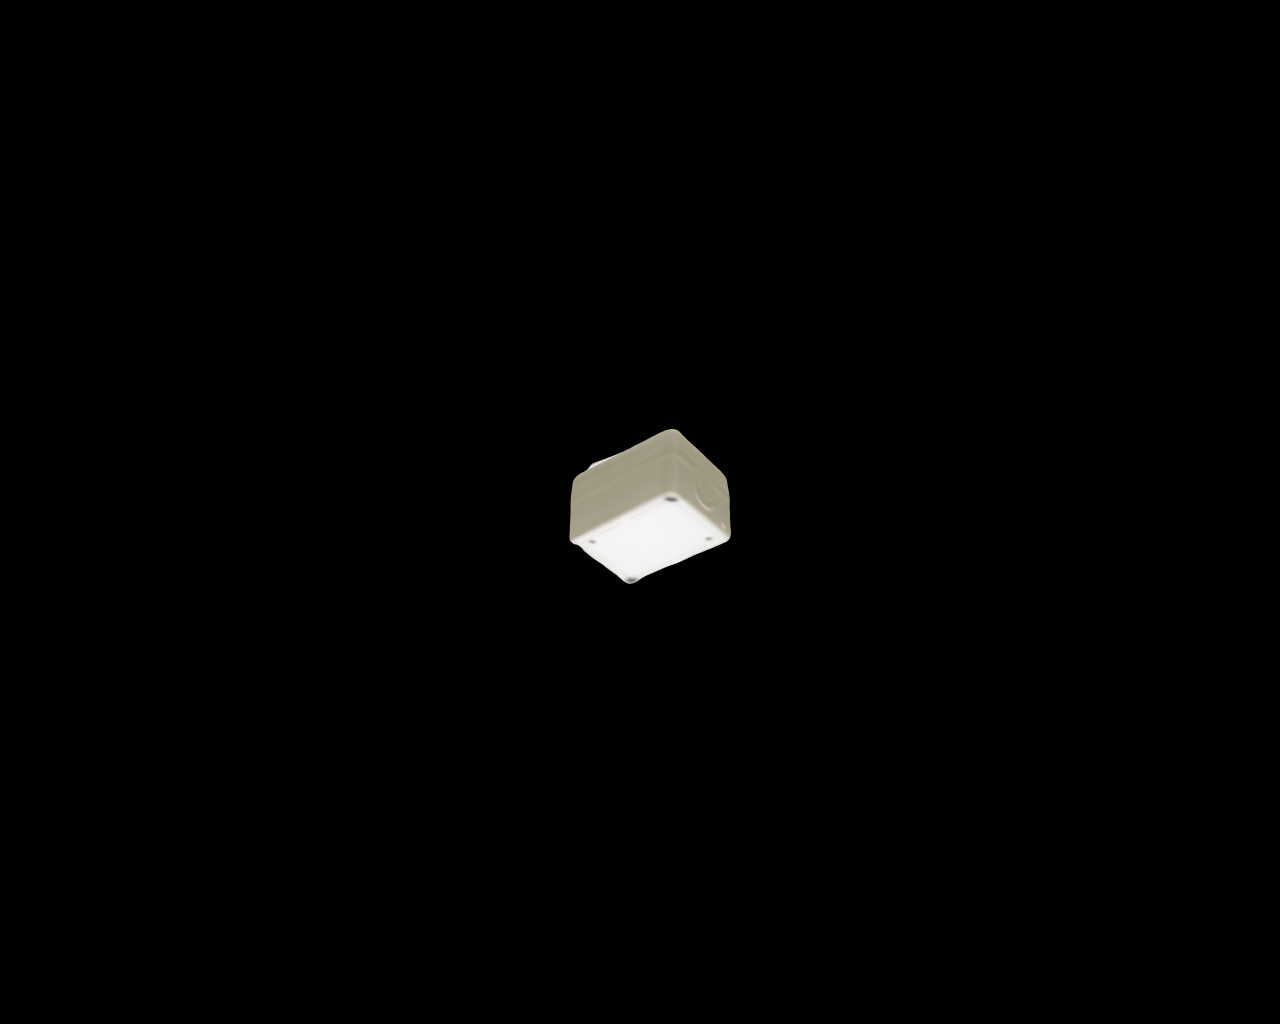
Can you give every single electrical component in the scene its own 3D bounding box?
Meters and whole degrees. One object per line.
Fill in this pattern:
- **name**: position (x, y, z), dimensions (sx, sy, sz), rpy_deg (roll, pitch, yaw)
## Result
- **electrical component**: position (0.001, -0.003, 0.650), dimensions (0.096, 0.061, 0.061), rpy_deg (-25, -45, 28)
